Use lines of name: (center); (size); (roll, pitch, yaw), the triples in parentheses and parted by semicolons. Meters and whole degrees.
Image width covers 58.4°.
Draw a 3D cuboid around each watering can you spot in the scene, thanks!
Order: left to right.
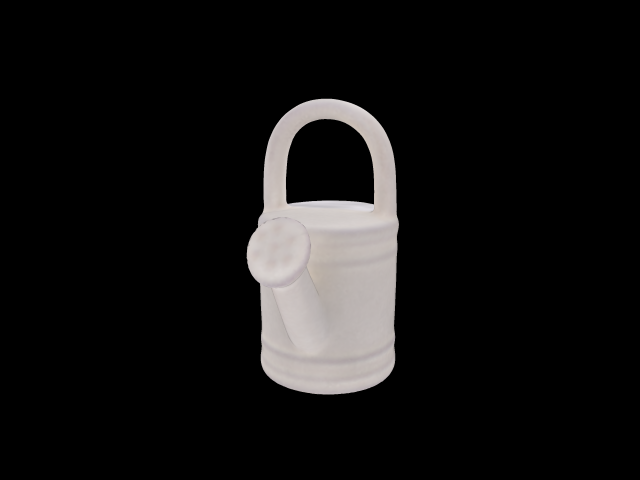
watering can: (0.006, 0.002, 0.399); (0.101, 0.194, 0.173); (-1, 15, -2)
